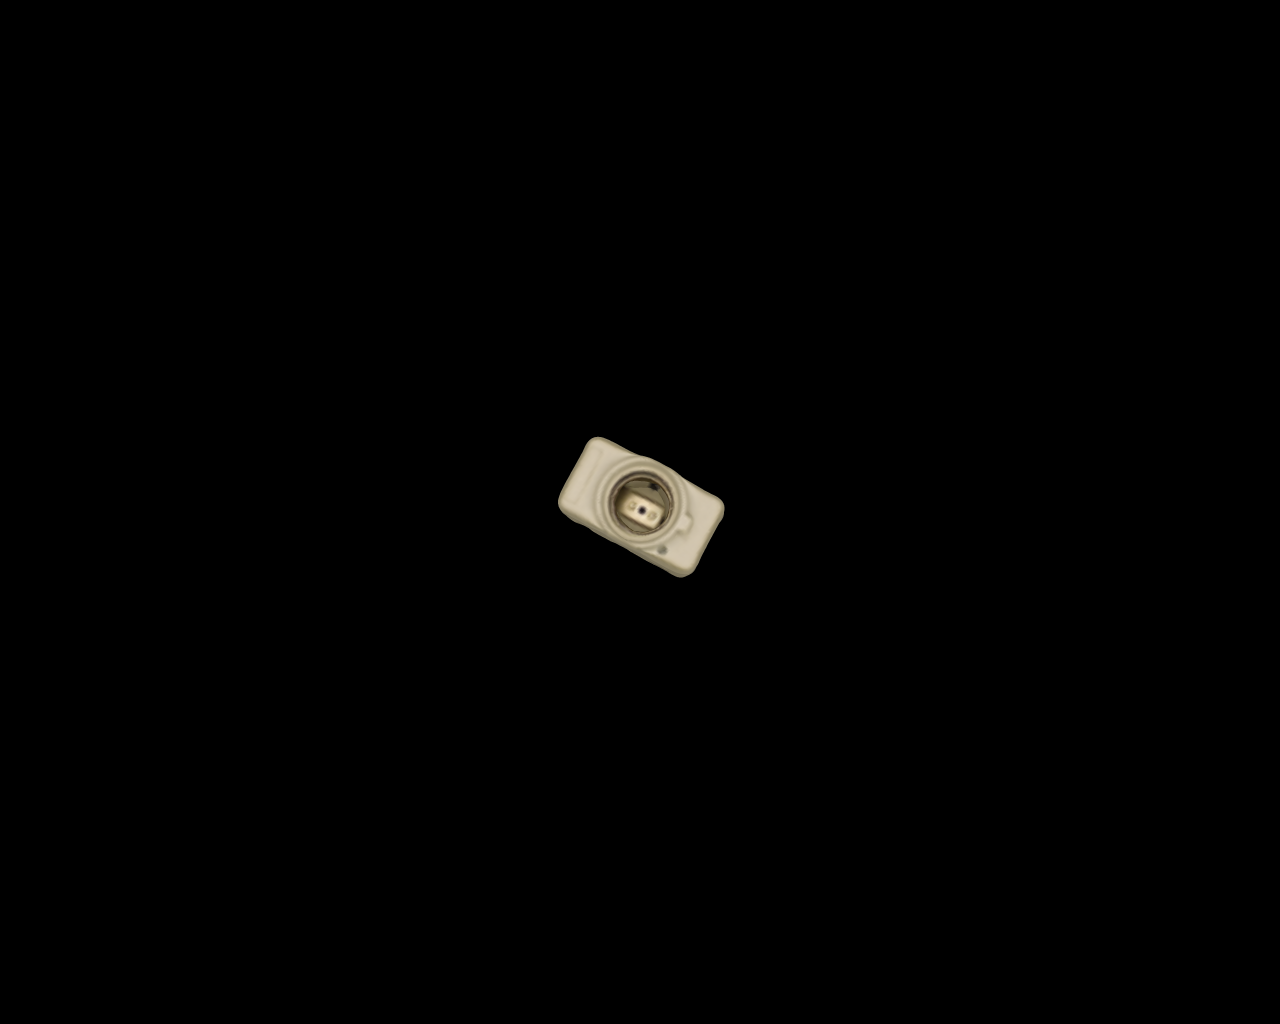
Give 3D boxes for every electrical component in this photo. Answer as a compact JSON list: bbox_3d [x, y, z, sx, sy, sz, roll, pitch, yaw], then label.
[{"bbox_3d":[0.001,-0.003,0.650,0.089,0.050,0.055,28,-7,4],"label":"electrical component"}]
